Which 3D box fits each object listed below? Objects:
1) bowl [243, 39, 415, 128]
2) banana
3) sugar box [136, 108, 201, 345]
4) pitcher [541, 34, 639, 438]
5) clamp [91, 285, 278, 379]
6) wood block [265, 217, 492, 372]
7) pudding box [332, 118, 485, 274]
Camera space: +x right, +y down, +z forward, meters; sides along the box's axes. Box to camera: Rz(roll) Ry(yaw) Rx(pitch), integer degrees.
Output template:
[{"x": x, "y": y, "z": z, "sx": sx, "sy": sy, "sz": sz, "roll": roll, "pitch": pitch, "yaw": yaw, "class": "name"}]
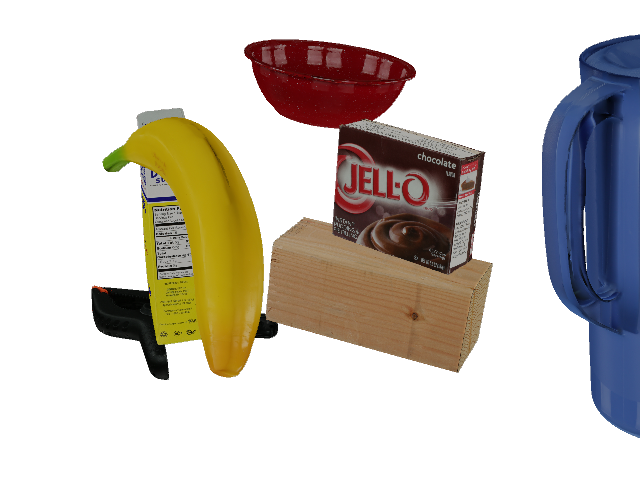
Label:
[{"x": 0.006, "y": -0.144, "z": 1.001, "sx": 0.162, "sy": 0.055, "sz": 0.162, "roll": 7, "pitch": 22, "yaw": -3, "class": "bowl"}, {"x": -0.065, "y": -0.014, "z": 0.572, "sx": 0.037, "sy": 0.070, "sz": 0.198, "roll": 12, "pitch": 28, "yaw": -36, "class": "banana"}, {"x": -0.126, "y": -0.012, "z": 0.888, "sx": 0.048, "sy": 0.176, "sz": 0.093, "roll": -8, "pitch": 27, "yaw": -10, "class": "sugar box"}, {"x": 0.214, "y": 0.001, "z": 0.649, "sx": 0.149, "sy": 0.243, "sz": 0.144, "roll": 2, "pitch": 22, "yaw": 16, "class": "pitcher"}, {"x": -0.172, "y": 0.087, "z": 1.100, "sx": 0.210, "sy": 0.036, "sz": 0.164, "roll": 13, "pitch": 19, "yaw": 31, "class": "clamp"}, {"x": 0.058, "y": 0.053, "z": 1.086, "sx": 0.206, "sy": 0.091, "sz": 0.090, "roll": 14, "pitch": 24, "yaw": 17, "class": "wood block"}, {"x": 0.064, "y": -0.035, "z": 0.800, "sx": 0.114, "sy": 0.090, "sz": 0.039, "roll": 19, "pitch": 27, "yaw": 33, "class": "pudding box"}]
